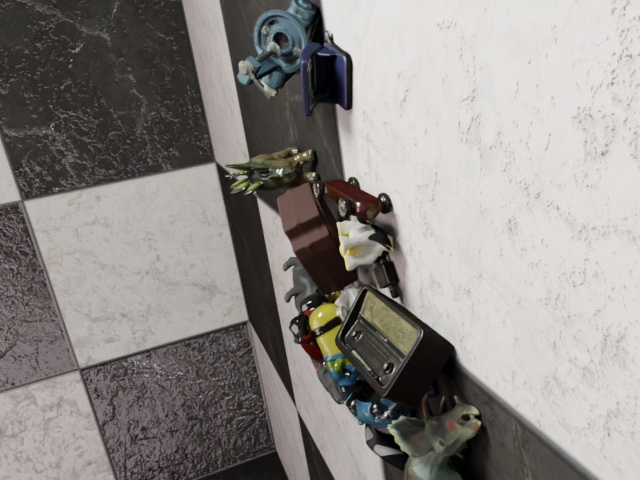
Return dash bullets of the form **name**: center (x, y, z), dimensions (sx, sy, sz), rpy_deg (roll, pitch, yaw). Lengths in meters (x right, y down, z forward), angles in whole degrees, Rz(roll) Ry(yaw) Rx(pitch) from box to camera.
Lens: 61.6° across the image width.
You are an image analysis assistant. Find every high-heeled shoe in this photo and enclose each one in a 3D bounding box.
- **high-heeled shoe**: center (0.141, 0.367, 1.175), dimensions (0.249, 0.086, 0.145), rpy_deg (43, 116, 32)

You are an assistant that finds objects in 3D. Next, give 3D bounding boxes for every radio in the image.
- **radio**: center (0.115, 0.177, 0.922), dimensions (0.131, 0.073, 0.230), rpy_deg (-60, 23, 3)

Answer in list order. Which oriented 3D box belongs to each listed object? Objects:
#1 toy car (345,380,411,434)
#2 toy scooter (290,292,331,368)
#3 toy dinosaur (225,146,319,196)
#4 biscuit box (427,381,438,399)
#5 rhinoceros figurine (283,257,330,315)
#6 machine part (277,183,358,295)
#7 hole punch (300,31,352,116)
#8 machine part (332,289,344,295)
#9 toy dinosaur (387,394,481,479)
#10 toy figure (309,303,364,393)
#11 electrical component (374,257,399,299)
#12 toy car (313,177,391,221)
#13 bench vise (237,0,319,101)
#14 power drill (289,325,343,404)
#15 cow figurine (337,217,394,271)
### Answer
- **toy car**: center (0.133, 0.339, 1.092), dimensions (0.103, 0.109, 0.162), rpy_deg (55, 155, -12)
- **toy scooter**: center (-0.002, 0.200, 1.174), dimensions (0.135, 0.075, 0.184), rpy_deg (60, -160, -8)
- **toy dinosaur**: center (-0.137, -0.173, 1.365), dimensions (0.472, 0.198, 0.105), rpy_deg (-169, 69, -71)
- **biscuit box**: center (0.144, 0.245, 1.014), dimensions (0.203, 0.063, 0.059), rpy_deg (-174, 72, -73)
- **rhinoceros figurine**: center (-0.026, 0.122, 1.319), dimensions (0.073, 0.112, 0.190), rpy_deg (36, -142, -62)
- **machine part**: center (-0.002, -0.003, 1.115), dimensions (0.201, 0.087, 0.201), rpy_deg (56, -170, -34)
- **hole punch**: center (-0.001, -0.299, 0.996), dimensions (0.116, 0.092, 0.142), rpy_deg (-119, 18, -52)
- **machine part**: center (0.002, 0.028, 1.284), dimensions (0.079, 0.079, 0.243), rpy_deg (95, 156, -49)
- **toy dinosaur**: center (0.196, 0.430, 0.920), dimensions (0.192, 0.131, 0.404), rpy_deg (-105, 6, -52)
- **toy figure**: center (0.037, 0.214, 1.075), dimensions (0.082, 0.089, 0.180), rpy_deg (156, 102, -67)
- **electrical component**: center (0.122, 0.067, 1.005), dimensions (0.063, 0.021, 0.094), rpy_deg (126, 127, -70)
- **toy car**: center (0.053, -0.076, 0.992), dimensions (0.202, 0.089, 0.053), rpy_deg (-141, 44, -63)
- **bench vise**: center (-0.096, -0.355, 1.052), dimensions (0.129, 0.241, 0.223), rpy_deg (44, 135, -7)
- **power drill**: center (-0.001, 0.320, 1.494), dimensions (0.207, 0.086, 0.232), rpy_deg (56, -179, -31)
- **cow figurine**: center (0.081, -0.006, 0.987), dimensions (0.167, 0.098, 0.068), rpy_deg (-93, -10, -72)
